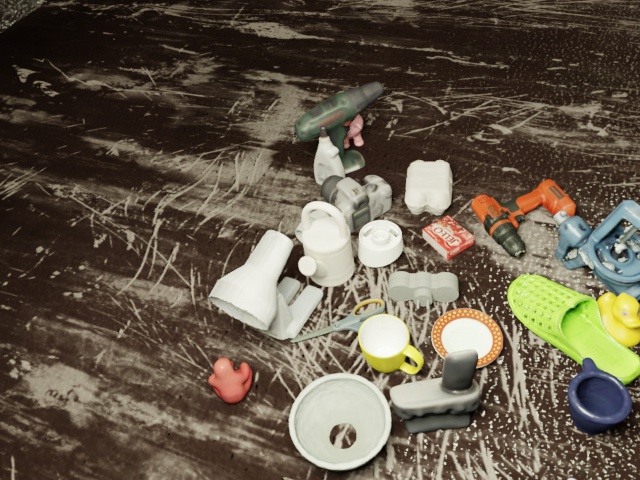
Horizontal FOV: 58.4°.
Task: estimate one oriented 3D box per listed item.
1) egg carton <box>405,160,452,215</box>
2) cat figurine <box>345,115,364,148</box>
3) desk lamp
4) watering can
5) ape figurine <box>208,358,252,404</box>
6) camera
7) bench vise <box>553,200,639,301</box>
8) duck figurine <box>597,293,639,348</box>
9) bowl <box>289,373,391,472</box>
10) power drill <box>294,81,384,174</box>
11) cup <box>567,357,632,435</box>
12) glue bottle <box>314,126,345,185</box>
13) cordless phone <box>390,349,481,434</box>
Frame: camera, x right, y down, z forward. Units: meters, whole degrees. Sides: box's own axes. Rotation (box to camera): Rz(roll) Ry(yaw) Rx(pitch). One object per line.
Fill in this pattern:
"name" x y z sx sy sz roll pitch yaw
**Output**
"egg carton" 0.253 -0.124 1.329 0.107 0.069 0.150 1 48 10
"cat figurine" 0.079 -0.306 1.494 0.067 0.118 0.127 -8 47 2
"desk lamp" -0.098 0.097 1.080 0.117 0.214 0.203 18 53 24
"watering can" 0.013 0.005 1.162 0.101 0.194 0.173 -3 47 7
"ape figurine" -0.166 0.246 1.035 0.077 0.092 0.076 -6 47 4
"camera" 0.074 -0.108 1.321 0.143 0.101 0.136 -30 50 -18
"bench vise" 0.525 -0.001 1.067 0.206 0.220 0.122 26 56 29
"duck figurine" 0.544 0.130 1.034 0.077 0.086 0.104 -11 47 -1
"bowl" 0.036 0.312 0.953 0.167 0.075 0.167 -4 47 5
"power drill" 0.055 -0.265 1.397 0.230 0.209 0.075 -22 48 -11
"cup" 0.437 0.259 0.924 0.091 0.095 0.117 -3 47 6
"glue bottle" 0.018 -0.199 1.365 0.078 0.173 0.037 20 54 26
"cordless phone" 0.187 0.230 0.929 0.147 0.185 0.094 -11 47 -1
